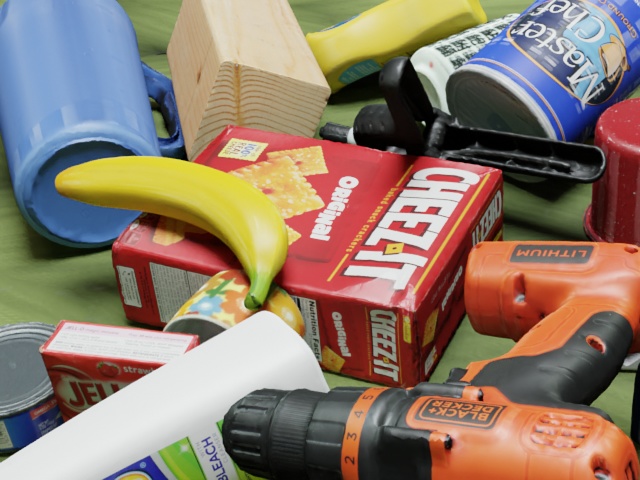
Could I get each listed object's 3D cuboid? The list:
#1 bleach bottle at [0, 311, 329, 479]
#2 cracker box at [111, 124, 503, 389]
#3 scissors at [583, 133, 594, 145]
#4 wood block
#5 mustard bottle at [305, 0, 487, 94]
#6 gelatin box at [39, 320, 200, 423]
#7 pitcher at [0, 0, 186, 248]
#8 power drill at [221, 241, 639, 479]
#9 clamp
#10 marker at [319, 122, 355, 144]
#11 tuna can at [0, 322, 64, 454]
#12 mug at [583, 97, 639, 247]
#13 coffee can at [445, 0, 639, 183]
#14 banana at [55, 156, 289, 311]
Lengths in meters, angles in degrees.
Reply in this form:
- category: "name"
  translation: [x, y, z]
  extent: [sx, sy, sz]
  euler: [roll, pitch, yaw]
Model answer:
- category: "bleach bottle"
  translation: [-0.109, 0.136, 0.527]
  extent: [0.250, 0.102, 0.068]
  euler: [-29, 32, -18]
- category: "cracker box"
  translation: [-0.005, 0.001, 0.709]
  extent: [0.214, 0.072, 0.164]
  euler: [11, 39, 24]
- category: "scissors"
  translation: [0.265, -0.082, 0.825]
  extent: [0.202, 0.016, 0.096]
  euler: [-6, 34, 2]
- category: "wood block"
  translation: [-0.066, -0.140, 0.886]
  extent: [0.090, 0.091, 0.206]
  euler: [12, 29, -20]
- category: "mustard bottle"
  translation: [0.046, -0.173, 0.933]
  extent: [0.192, 0.058, 0.096]
  euler: [-21, 2, 19]
- category: "gelatin box"
  translation: [-0.107, 0.086, 0.604]
  extent: [0.089, 0.073, 0.030]
  euler: [4, 36, 17]
- category: "pitcher"
  translation: [-0.186, -0.100, 0.857]
  extent: [0.149, 0.145, 0.243]
  euler: [-24, 40, -2]
- category: "power drill"
  translation: [0.070, 0.062, 0.494]
  extent: [0.185, 0.057, 0.187]
  euler: [4, 27, 31]
- category: "clamp"
  translation: [0.073, -0.076, 0.743]
  extent: [0.164, 0.036, 0.210]
  euler: [24, -9, -25]
- category: "marker"
  translation: [0.054, -0.078, 0.859]
  extent: [0.121, 0.020, 0.020]
  euler: [12, 39, 26]
- category: "tuna can"
  translation: [-0.187, 0.089, 0.649]
  extent: [0.086, 0.034, 0.086]
  euler: [-5, 34, 3]
- category: "mug"
  translation: [0.225, -0.051, 0.729]
  extent: [0.093, 0.081, 0.117]
  euler: [-8, 34, -1]
- category: "coffee can"
  translation: [0.176, -0.125, 0.786]
  extent: [0.140, 0.102, 0.103]
  euler: [-42, 45, -17]
- category: "banana"
  translation: [-0.083, -0.020, 0.655]
  extent: [0.198, 0.037, 0.069]
  euler: [26, 42, 38]
